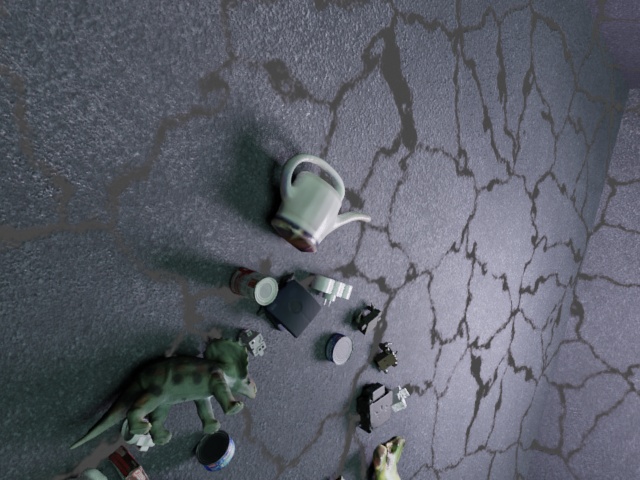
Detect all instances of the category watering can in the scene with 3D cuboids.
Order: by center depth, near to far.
[{"bbox_3d":[0.004,-0.066,1.307,0.342,0.104,0.227,41,71,-41],"label":"watering can"}]

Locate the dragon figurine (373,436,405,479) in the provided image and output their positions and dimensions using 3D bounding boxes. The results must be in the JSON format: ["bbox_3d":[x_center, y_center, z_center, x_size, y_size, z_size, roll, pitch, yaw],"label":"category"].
[{"bbox_3d":[0.254,0.796,1.742,0.403,0.122,0.247,48,58,-49],"label":"dragon figurine"}]

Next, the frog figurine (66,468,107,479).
[{"bbox_3d":[-0.484,0.514,0.973,0.135,0.121,0.163,42,34,-33],"label":"frog figurine"}]
